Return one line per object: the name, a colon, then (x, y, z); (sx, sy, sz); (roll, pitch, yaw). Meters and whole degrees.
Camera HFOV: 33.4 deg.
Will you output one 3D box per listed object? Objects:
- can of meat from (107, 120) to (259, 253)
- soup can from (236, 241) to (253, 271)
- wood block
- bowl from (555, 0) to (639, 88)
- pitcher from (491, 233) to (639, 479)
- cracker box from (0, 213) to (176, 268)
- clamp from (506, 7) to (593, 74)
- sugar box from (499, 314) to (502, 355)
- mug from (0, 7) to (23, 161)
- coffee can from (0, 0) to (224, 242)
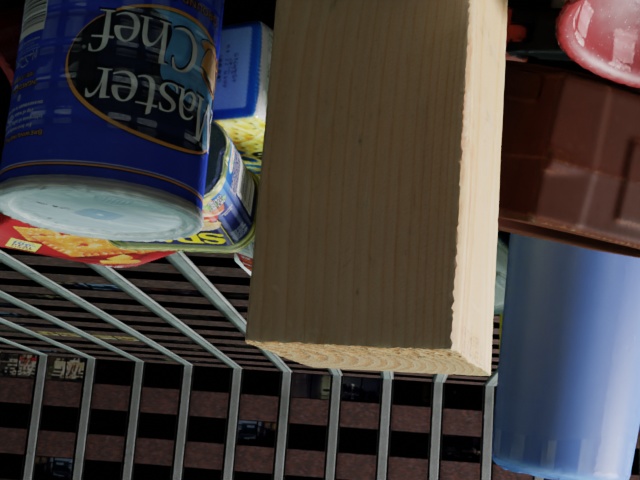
can of meat: (-0.092, -0.033, 0.631); (0.102, 0.057, 0.084); (2, 161, 10)
soup can: (-0.004, 0.001, 0.668); (0.068, 0.068, 0.102); (12, -178, -32)
wood block: (0.031, -0.047, 0.483); (0.091, 0.206, 0.090); (0, 167, 19)
bowl: (0.186, -0.116, 0.468); (0.162, 0.055, 0.162); (4, 167, 1)
pitcher: (0.215, 0.072, 0.864); (0.149, 0.243, 0.145); (9, 172, 5)
cracker box: (-0.190, -0.031, 0.938); (0.163, 0.072, 0.214); (12, 165, -32)
clamp: (0.203, -0.096, 0.583); (0.209, 0.036, 0.165); (10, 173, -14)
sugar box: (0.212, 0.076, 1.033); (0.048, 0.176, 0.093); (9, 167, -19)
mug: (-0.179, -0.076, 0.611); (0.093, 0.117, 0.081); (-24, -168, 27)
coffee can: (-0.104, -0.078, 0.542); (0.103, 0.140, 0.103); (4, 167, 1)
